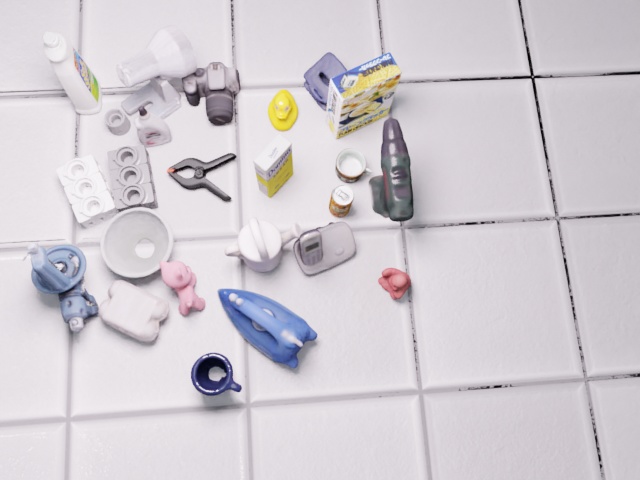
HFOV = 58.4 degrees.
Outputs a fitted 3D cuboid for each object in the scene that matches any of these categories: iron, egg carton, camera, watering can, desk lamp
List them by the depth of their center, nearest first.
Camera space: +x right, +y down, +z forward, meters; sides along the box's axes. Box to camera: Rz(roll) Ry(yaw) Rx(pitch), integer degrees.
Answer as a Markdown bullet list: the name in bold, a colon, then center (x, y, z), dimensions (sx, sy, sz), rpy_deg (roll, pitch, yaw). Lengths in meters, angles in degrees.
- **iron**: center (-0.134, 0.176, 1.285), dimensions (0.258, 0.141, 0.119), rpy_deg (33, 77, 5)
- **watering can**: center (-0.129, 0.001, 1.302), dimensions (0.173, 0.194, 0.101), rpy_deg (-37, 80, -11)
- **egg carton**: center (-0.425, 0.163, 1.309), dimensions (0.150, 0.069, 0.107), rpy_deg (24, 76, 3)
- **desk lamp**: center (-0.392, -0.391, 1.374), dimensions (0.203, 0.213, 0.118), rpy_deg (-40, 81, -11)
- **camera**: center (-0.270, -0.365, 1.433), dimensions (0.143, 0.101, 0.137), rpy_deg (-5, 76, -4)

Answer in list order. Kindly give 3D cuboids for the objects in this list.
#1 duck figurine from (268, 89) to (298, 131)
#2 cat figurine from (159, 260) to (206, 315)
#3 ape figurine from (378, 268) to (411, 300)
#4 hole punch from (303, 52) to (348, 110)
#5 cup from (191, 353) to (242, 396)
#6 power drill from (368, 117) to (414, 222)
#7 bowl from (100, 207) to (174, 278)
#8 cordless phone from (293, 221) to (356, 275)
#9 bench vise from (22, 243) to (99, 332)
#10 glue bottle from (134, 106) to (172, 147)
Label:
- **duck figurine**: center (-0.094, -0.339, 1.444), dimensions (0.077, 0.086, 0.104), rpy_deg (5, 76, -2)
- **cat figurine**: center (-0.316, 0.102, 1.306), dimensions (0.067, 0.118, 0.128), rpy_deg (-23, 78, -8)
- **ape figurine**: center (0.181, 0.099, 1.348), dimensions (0.076, 0.092, 0.078), rpy_deg (-4, 76, -4)
- **hole punch**: center (0.019, -0.405, 1.464), dimensions (0.101, 0.091, 0.108), rpy_deg (-36, 80, -11)
- **cup**: center (-0.222, 0.305, 1.273), dimensions (0.117, 0.095, 0.092), rpy_deg (27, 76, 4)
- **power drill**: center (0.167, -0.144, 1.347), dimensions (0.075, 0.208, 0.229), rpy_deg (-7, 77, -5)
- **bowl**: center (-0.421, 0.013, 1.344), dimensions (0.167, 0.075, 0.167), rpy_deg (1, 76, -3)
- **cordless phone**: center (0.012, 0.005, 1.314), dimensions (0.147, 0.185, 0.094), rpy_deg (-26, 79, -9)
- **bench vise**: center (-0.552, 0.087, 1.243), dimensions (0.121, 0.220, 0.207), rpy_deg (-38, 81, -11)
- **glue bottle**: center (-0.407, -0.276, 1.365), dimensions (0.078, 0.173, 0.037), rpy_deg (-19, 78, -7)
